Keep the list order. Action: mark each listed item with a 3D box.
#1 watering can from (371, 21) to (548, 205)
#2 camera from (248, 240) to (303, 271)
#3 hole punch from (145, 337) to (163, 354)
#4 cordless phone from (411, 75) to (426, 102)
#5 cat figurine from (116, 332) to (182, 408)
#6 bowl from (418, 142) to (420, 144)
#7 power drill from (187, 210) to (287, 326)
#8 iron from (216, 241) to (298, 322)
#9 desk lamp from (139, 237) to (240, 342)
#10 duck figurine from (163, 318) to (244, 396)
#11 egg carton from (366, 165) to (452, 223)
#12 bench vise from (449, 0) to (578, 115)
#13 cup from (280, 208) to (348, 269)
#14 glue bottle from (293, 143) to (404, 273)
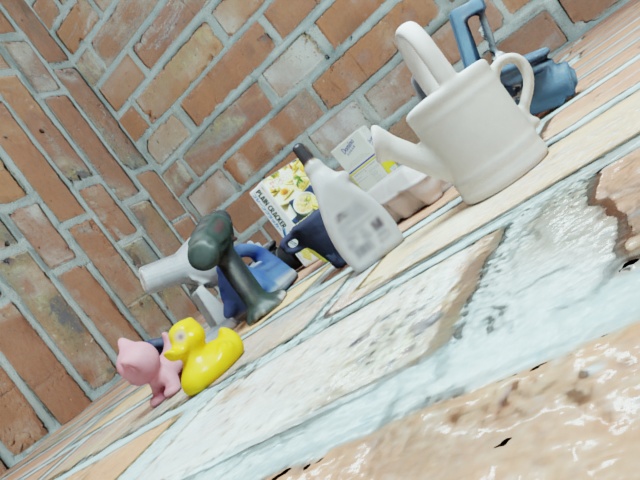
[{"bbox_3d":[0.133,-0.137,0.596,0.173,0.194,0.101,-38,3,-14],"label":"watering can"},{"bbox_3d":[-0.102,0.050,1.364,0.136,0.101,0.143,-35,3,31],"label":"camera"},{"bbox_3d":[-0.269,0.202,1.047,0.101,0.091,0.108,-39,4,-39],"label":"hole punch"},{"bbox_3d":[0.206,-0.214,1.037,0.094,0.185,0.148,-34,4,41],"label":"cordless phone"},{"bbox_3d":[-0.258,0.188,0.884,0.067,0.118,0.128,-35,4,28],"label":"cat figurine"},{"bbox_3d":[0.280,-0.216,1.278,0.167,0.075,0.167,-37,3,3],"label":"bowl"},{"bbox_3d":[-0.153,0.042,1.028,0.075,0.208,0.230,-36,3,9],"label":"power drill"},{"bbox_3d":[-0.135,0.062,1.186,0.118,0.141,0.259,-36,3,20],"label":"iron"},{"bbox_3d":[-0.260,0.110,1.193,0.204,0.213,0.117,-39,4,-30],"label":"desk lamp"},{"bbox_3d":[-0.157,0.139,0.748,0.077,0.086,0.105,-34,4,43],"label":"duck figurine"},{"bbox_3d":[0.136,-0.079,0.880,0.107,0.069,0.150,-40,4,-43],"label":"egg carton"},{"bbox_3d":[0.241,-0.251,0.860,0.207,0.220,0.121,-36,3,15],"label":"bench vise"},{"bbox_3d":[0.008,0.003,0.856,0.118,0.095,0.091,-37,3,1],"label":"cup"},{"bbox_3d":[0.024,-0.048,0.700,0.078,0.173,0.037,-37,3,1],"label":"glue bottle"}]
